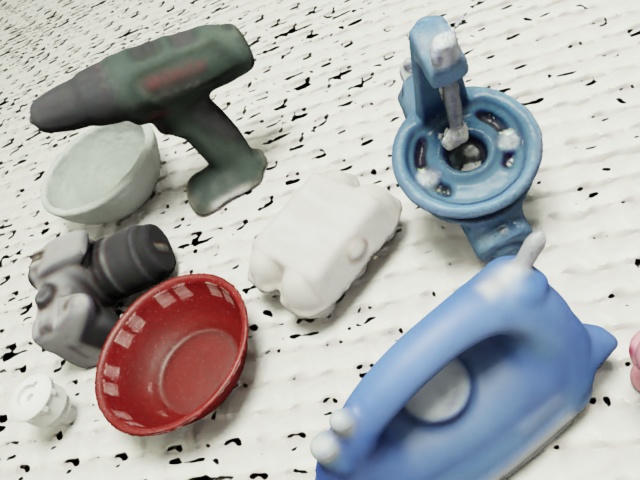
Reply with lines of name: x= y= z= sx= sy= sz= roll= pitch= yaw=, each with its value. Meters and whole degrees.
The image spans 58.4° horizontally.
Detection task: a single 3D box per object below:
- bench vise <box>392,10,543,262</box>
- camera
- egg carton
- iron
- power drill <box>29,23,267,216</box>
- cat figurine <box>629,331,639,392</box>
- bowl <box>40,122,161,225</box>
bench vise: x=0.095 y=-0.104 z=0.485 sx=0.121 sy=0.220 sz=0.206 roll=-38 pitch=48 yaw=-4
camera: x=-0.234 y=0.041 z=0.619 sx=0.136 sy=0.101 sz=0.143 roll=-23 pitch=48 yaw=9
egg carton: x=0.005 y=0.002 z=0.551 sx=0.107 sy=0.070 sz=0.150 roll=27 pitch=70 yaw=38
iron: x=0.073 y=0.105 z=0.390 sx=0.258 sy=0.142 sz=0.118 roll=-39 pitch=48 yaw=-6
power drill: x=-0.159 y=-0.126 z=0.636 sx=0.229 sy=0.209 sz=0.075 roll=-32 pitch=48 yaw=1
cat figurine: x=0.240 y=0.059 z=0.358 sx=0.067 sy=0.118 sz=0.128 roll=26 pitch=70 yaw=38
bowl: x=-0.270 y=-0.078 z=0.745 sx=0.167 sy=0.075 sz=0.167 roll=-13 pitch=51 yaw=17
